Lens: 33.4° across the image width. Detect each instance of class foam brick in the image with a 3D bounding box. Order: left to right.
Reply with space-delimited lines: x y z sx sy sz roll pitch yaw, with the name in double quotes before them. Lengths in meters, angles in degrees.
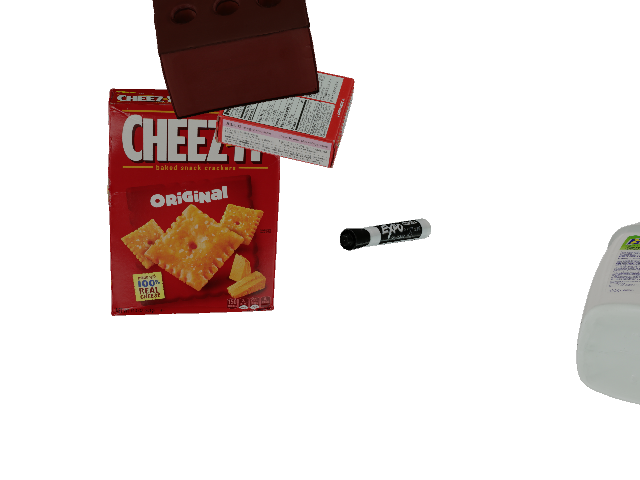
"foam brick" -0.044 -0.104 0.551 0.078 0.053 0.051 -11 -32 1

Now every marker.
"marker" 0.058 -0.006 0.951 0.020 0.020 0.120 0 5 40

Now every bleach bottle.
"bleach bottle" 0.244 0.035 0.747 0.103 0.068 0.250 9 20 19

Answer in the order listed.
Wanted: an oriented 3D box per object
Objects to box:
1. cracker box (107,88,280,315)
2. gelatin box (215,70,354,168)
"cracker box" -0.123 -0.035 1.041 0.164 0.214 0.072 0 21 -10
"gelatin box" -0.026 -0.095 0.784 0.089 0.073 0.030 12 -42 4
